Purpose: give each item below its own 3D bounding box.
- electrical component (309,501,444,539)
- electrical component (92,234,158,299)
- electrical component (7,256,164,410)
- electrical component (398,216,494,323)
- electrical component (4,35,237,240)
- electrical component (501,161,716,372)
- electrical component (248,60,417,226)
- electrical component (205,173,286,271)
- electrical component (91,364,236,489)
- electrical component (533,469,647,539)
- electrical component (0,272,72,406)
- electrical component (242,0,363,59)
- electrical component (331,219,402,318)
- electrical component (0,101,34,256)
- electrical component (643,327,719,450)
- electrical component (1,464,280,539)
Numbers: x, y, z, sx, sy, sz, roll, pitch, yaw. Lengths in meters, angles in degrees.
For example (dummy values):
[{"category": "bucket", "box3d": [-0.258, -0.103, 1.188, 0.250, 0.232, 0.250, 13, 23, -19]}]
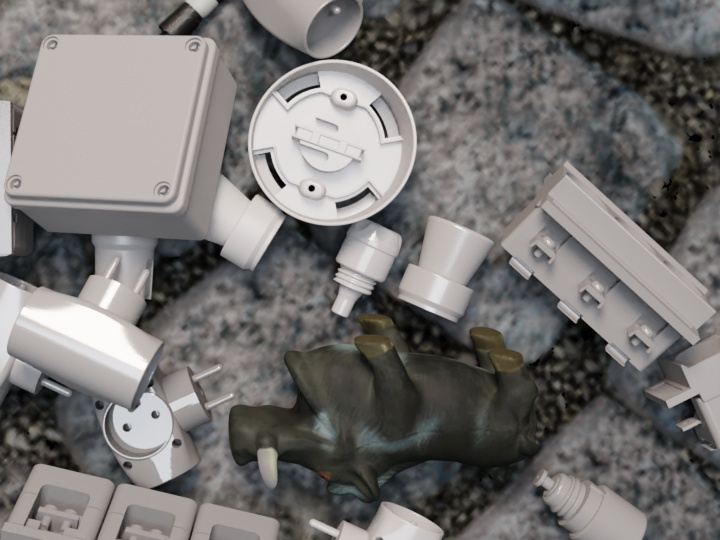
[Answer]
[{"category": "electrical component", "box3d": [0.000, 0.181, 0.669, 0.079, 0.044, 0.077, 25, 89, -3]}, {"category": "electrical component", "box3d": [-0.145, -0.006, 0.661, 0.040, 0.040, 0.046, 2, 96, -4]}, {"category": "electrical component", "box3d": [-0.149, 0.029, 0.620, 0.077, 0.043, 0.079, 25, 70, -1]}, {"category": "electrical component", "box3d": [0.053, 0.000, 0.670, 0.045, 0.045, 0.055, 23, 89, -4]}, {"category": "electrical component", "box3d": [-0.137, -0.077, 0.625, 0.109, 0.056, 0.108, 4, 71, 14]}, {"category": "electrical component", "box3d": [0.150, 0.000, 0.666, 0.121, 0.078, 0.063, 42, 110, -3]}, {"category": "electrical component", "box3d": [-0.018, -0.076, 0.655, 0.099, 0.064, 0.099, 0, 91, -4]}, {"category": "electrical component", "box3d": [-0.079, -0.031, 0.661, 0.055, 0.045, 0.045, 31, 89, -4]}, {"category": "electrical component", "box3d": [-0.117, 0.084, 0.660, 0.079, 0.044, 0.077, -24, 92, -3]}, {"category": "electrical component", "box3d": [0.144, 0.153, 0.680, 0.078, 0.040, 0.040, 36, 88, -3]}, {"category": "electrical component", "box3d": [-0.208, 0.050, 0.655, 0.079, 0.043, 0.077, 26, 89, -4]}, {"category": "electrical component", "box3d": [-0.025, -0.171, 0.658, 0.079, 0.043, 0.077, -20, 54, -37]}, {"category": "electrical component", "box3d": [0.000, 0.000, 0.672, 0.035, 0.035, 0.061, 25, 93, -4]}, {"category": "electrical component", "box3d": [-0.276, -0.053, 0.640, 0.150, 0.062, 0.089, 0, 91, -4]}, {"category": "electrical component", "box3d": [0.229, 0.076, 0.684, 0.081, 0.042, 0.063, -26, 96, -2]}, {"category": "electrical component", "box3d": [-0.131, 0.178, 0.639, 0.150, 0.061, 0.089, 14, 123, -4]}]
